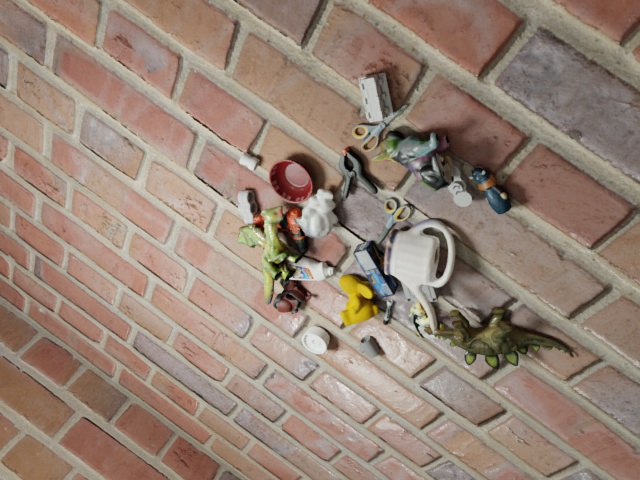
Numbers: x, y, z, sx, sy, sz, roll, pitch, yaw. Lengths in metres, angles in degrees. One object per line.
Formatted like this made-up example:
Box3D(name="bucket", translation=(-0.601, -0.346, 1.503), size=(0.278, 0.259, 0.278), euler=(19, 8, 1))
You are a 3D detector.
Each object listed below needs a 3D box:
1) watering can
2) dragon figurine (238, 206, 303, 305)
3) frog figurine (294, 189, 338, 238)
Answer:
Box3D(name="watering can", translation=(0.304, 0.099, 1.631), size=(0.225, 0.104, 0.345), euler=(12, 100, 26))
Box3D(name="dragon figurine", translation=(-0.202, 0.043, 1.852), size=(0.245, 0.124, 0.401), euler=(44, 129, 16))
Box3D(name="frog figurine", translation=(0.005, -0.086, 1.704), size=(0.136, 0.126, 0.157), euler=(21, 128, -31))
